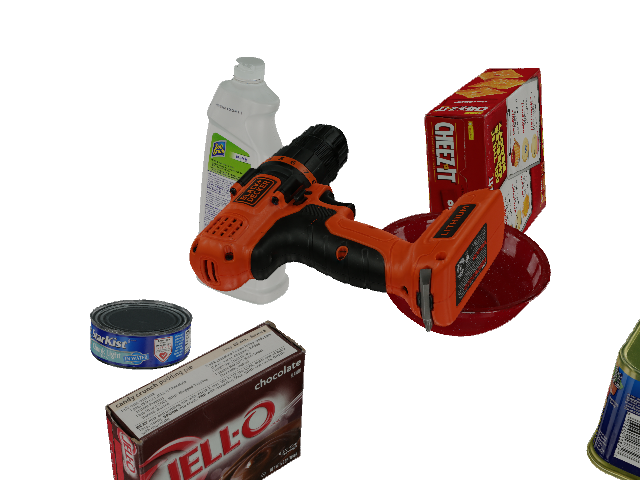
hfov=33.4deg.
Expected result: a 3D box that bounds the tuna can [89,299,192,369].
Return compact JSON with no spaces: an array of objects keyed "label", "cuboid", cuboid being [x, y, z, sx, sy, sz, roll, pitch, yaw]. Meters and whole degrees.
[{"label":"tuna can","cuboid":[-0.153,0.079,0.907,0.086,0.034,0.086,4,15,-1]}]

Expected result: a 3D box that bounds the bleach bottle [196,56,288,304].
[{"label":"bleach bottle","cuboid":[-0.075,-0.064,1.115,0.103,0.251,0.068,18,27,24]}]

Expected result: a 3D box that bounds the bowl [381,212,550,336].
[{"label":"bowl","cuboid":[0.122,0.037,0.962,0.162,0.055,0.162,2,33,-2]}]

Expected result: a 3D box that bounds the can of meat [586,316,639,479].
[{"label":"can of meat","cuboid":[0.220,0.096,0.696,0.057,0.084,0.101,22,37,23]}]

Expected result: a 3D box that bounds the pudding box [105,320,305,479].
[{"label":"pudding box","cuboid":[-0.062,0.107,0.597,0.113,0.090,0.039,-28,49,-33]}]

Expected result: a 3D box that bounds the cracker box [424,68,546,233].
[{"label":"cracker box","cuboid":[0.177,-0.081,1.127,0.072,0.164,0.213,4,22,26]}]

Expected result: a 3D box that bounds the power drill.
[{"label":"power drill","cuboid":[0.028,-0.015,0.742,0.188,0.057,0.184,12,42,27]}]
